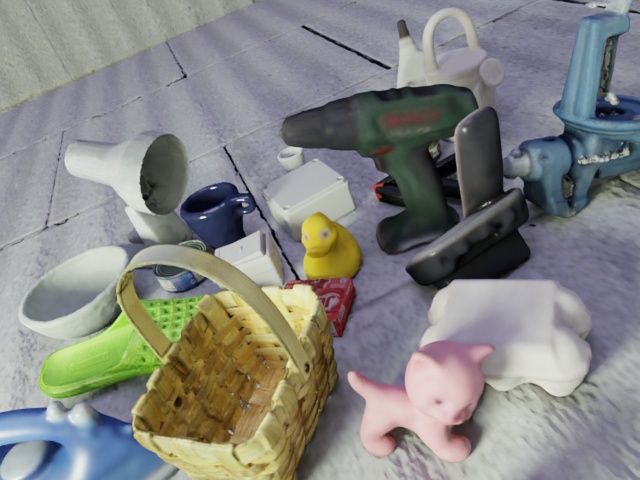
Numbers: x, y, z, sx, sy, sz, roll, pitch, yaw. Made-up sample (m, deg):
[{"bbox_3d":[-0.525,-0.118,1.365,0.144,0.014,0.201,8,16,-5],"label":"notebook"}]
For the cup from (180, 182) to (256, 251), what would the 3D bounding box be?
[{"bbox_3d":[-0.136,-0.027,0.849,0.117,0.095,0.092,-7,36,22],"label":"cup"}]

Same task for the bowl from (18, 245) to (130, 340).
[{"bbox_3d":[-0.334,0.086,0.823,0.167,0.075,0.167,-15,34,11],"label":"bowl"}]

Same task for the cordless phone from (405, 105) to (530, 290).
[{"bbox_3d":[0.150,-0.041,0.620,0.148,0.185,0.093,-35,35,-19],"label":"cordless phone"}]

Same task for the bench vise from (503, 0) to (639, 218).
[{"bbox_3d":[0.303,-0.143,0.644,0.208,0.220,0.121,-38,36,-22],"label":"bench vise"}]

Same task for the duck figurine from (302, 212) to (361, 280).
[{"bbox_3d":[0.007,0.003,0.733,0.077,0.086,0.104,-9,36,20],"label":"duck figurine"}]

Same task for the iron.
[{"bbox_3d":[-0.275,0.209,0.553,0.258,0.142,0.118,-20,33,3],"label":"iron"}]

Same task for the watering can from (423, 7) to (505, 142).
[{"bbox_3d":[0.217,-0.259,0.882,0.172,0.194,0.101,16,49,44],"label":"watering can"}]

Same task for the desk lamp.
[{"bbox_3d":[-0.280,-0.063,0.876,0.202,0.214,0.118,-1,39,29],"label":"desk lamp"}]

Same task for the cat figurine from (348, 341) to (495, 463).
[{"bbox_3d":[0.085,0.126,0.484,0.127,0.118,0.067,-6,36,23],"label":"cat figurine"}]

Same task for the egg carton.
[{"bbox_3d":[0.170,0.088,0.532,0.150,0.069,0.107,-3,38,27],"label":"egg carton"}]

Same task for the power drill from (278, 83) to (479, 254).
[{"bbox_3d":[0.088,-0.090,0.704,0.229,0.209,0.075,-19,33,5],"label":"power drill"}]

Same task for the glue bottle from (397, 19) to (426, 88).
[{"bbox_3d":[0.161,-0.292,0.981,0.078,0.173,0.037,-13,34,13],"label":"glue bottle"}]
